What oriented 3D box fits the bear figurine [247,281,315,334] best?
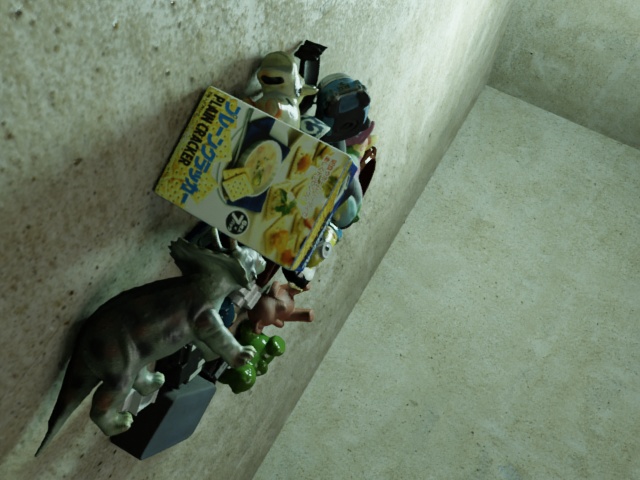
[{"bbox_3d":[-0.097,0.159,1.311,0.196,0.132,0.120,15,67,-80],"label":"bear figurine"}]

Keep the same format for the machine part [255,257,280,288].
[{"bbox_3d":[-0.093,0.013,1.122,0.179,0.056,0.179,-57,176,-6],"label":"machine part"}]

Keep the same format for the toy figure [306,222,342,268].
[{"bbox_3d":[0.000,-0.001,1.219,0.089,0.082,0.180,-58,180,31],"label":"toy figure"}]

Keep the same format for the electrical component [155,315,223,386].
[{"bbox_3d":[-0.245,0.202,0.999,0.115,0.058,0.134,-36,152,-56],"label":"electrical component"}]

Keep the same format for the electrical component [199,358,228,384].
[{"bbox_3d":[-0.224,0.258,1.202,0.119,0.048,0.074,-52,164,-28],"label":"electrical component"}]

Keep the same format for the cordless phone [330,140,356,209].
[{"bbox_3d":[-0.001,-0.138,1.093,0.146,0.088,0.184,-39,-147,35],"label":"cordless phone"}]

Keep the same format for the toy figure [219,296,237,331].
[{"bbox_3d":[-0.204,0.176,1.077,0.058,0.064,0.154,-66,174,-52],"label":"toy figure"}]

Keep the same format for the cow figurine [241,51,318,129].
[{"bbox_3d":[-0.060,-0.177,0.792,0.127,0.086,0.194,-17,111,-66],"label":"cow figurine"}]

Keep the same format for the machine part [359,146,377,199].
[{"bbox_3d":[0.063,-0.144,1.362,0.201,0.087,0.200,-54,165,-24],"label":"machine part"}]

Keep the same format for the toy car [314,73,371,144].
[{"bbox_3d":[0.032,-0.254,1.002,0.109,0.103,0.161,-21,162,-6],"label":"toy car"}]

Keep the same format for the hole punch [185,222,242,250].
[{"bbox_3d":[-0.158,0.013,0.888,0.142,0.092,0.115,-46,175,-27],"label":"hole punch"}]

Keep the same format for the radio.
[{"bbox_3d":[-0.294,0.334,1.052,0.131,0.073,0.229,-62,168,-3],"label":"radio"}]

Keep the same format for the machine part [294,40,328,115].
[{"bbox_3d":[-0.025,-0.266,0.911,0.084,0.039,0.138,-43,160,-37],"label":"machine part"}]

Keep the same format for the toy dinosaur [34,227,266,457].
[{"bbox_3d":[-0.232,0.121,0.721,0.405,0.192,0.131,-29,-167,-16],"label":"toy dinosaur"}]

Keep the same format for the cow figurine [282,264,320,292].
[{"bbox_3d":[-0.066,0.052,1.269,0.098,0.068,0.167,-65,147,-22],"label":"cow figurine"}]

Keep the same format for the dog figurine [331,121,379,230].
[{"bbox_3d":[0.064,-0.154,1.176,0.219,0.192,0.108,-45,159,-1],"label":"dog figurine"}]

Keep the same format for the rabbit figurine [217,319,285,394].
[{"bbox_3d":[-0.185,0.296,1.283,0.159,0.121,0.170,-44,-170,26],"label":"rabbit figurine"}]
